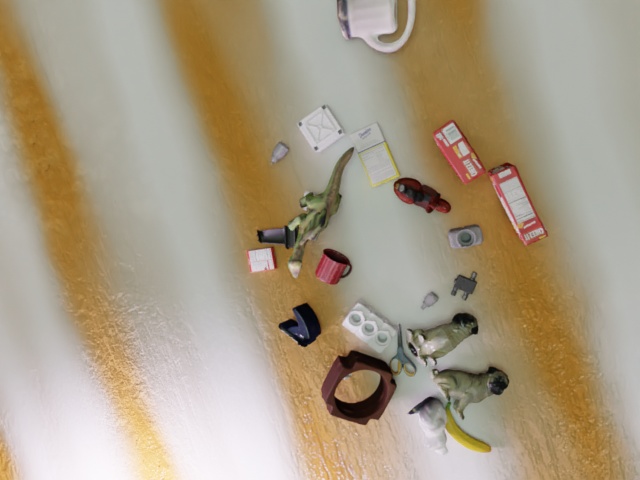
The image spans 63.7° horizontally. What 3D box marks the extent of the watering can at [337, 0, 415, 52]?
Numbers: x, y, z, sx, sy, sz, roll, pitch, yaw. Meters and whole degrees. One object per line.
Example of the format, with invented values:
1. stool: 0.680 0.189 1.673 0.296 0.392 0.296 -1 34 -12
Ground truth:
1. watering can: 0.156 -0.710 1.468 0.224 0.345 0.105 -3 7 13

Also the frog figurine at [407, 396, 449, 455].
1. frog figurine: 0.353 0.570 1.577 0.123 0.161 0.135 -33 -20 -13

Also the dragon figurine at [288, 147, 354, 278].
1. dragon figurine: 0.005 -0.076 1.501 0.122 0.405 0.246 24 16 -12
